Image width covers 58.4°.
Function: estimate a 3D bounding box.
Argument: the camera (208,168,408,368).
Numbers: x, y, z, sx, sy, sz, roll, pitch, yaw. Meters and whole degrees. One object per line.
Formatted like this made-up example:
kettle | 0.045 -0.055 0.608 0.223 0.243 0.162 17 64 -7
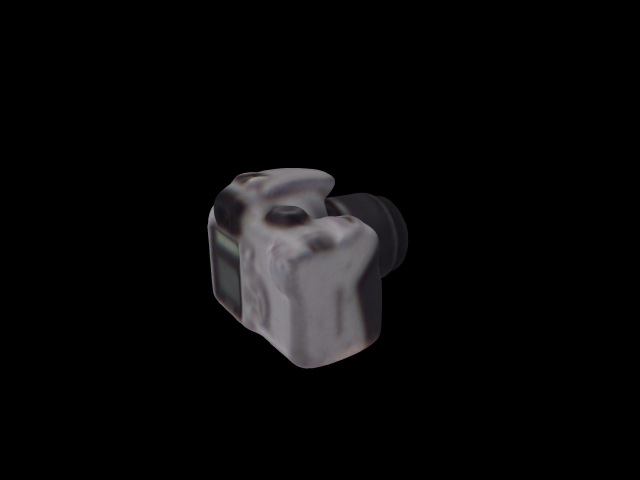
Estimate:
camera | 0.004 0.001 0.400 0.137 0.101 0.142 -12 23 -31
